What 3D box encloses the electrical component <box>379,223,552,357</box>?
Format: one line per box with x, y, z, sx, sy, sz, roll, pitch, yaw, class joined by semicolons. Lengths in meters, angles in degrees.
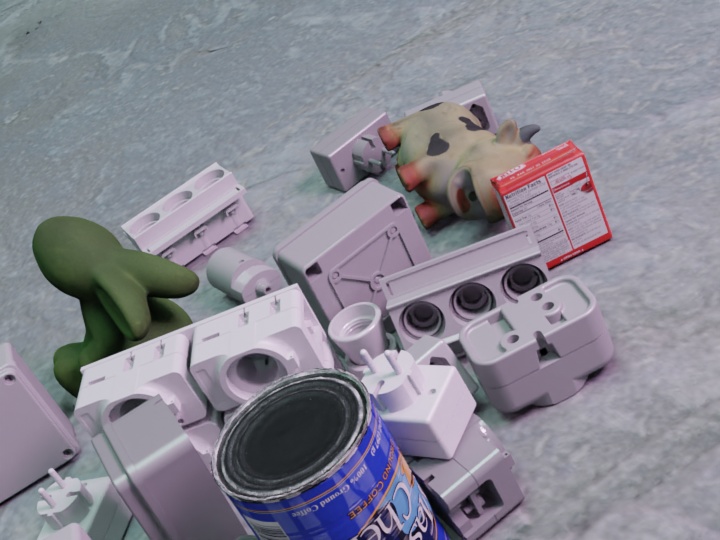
0.087;0.018;0.829;0.121;0.078;0.063;-21;13;11;electrical component

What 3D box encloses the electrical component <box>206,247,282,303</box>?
-0.107;0.009;1.013;0.043;0.043;0.081;-40;34;-20;electrical component

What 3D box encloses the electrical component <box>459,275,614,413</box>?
0.126;0.055;0.758;0.095;0.059;0.053;-27;32;0;electrical component

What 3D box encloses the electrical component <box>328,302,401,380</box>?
0.006;0.060;0.845;0.045;0.055;0.045;-19;33;13;electrical component

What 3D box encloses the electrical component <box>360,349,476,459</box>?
0.025;0.077;0.689;0.066;0.076;0.047;-2;43;37;electrical component

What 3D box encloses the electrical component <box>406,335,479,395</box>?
0.031;0.091;0.789;0.083;0.047;0.076;-39;12;-11;electrical component

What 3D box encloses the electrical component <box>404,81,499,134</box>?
0.091;-0.159;1.103;0.083;0.047;0.075;-22;32;8;electrical component

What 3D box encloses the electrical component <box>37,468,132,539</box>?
-0.218;0.183;0.815;0.047;0.076;0.065;-13;35;22;electrical component

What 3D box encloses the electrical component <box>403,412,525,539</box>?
0.062;0.128;0.712;0.056;0.050;0.089;-37;33;-13;electrical component

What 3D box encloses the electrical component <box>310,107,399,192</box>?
0.007;-0.122;1.112;0.083;0.047;0.076;-40;35;-19;electrical component

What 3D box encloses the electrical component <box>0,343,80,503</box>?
-0.318;0.137;0.925;0.109;0.108;0.056;-32;29;-7;electrical component

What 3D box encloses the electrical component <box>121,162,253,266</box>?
-0.179;-0.050;1.132;0.121;0.063;0.079;-36;33;-14;electrical component

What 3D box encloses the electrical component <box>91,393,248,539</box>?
-0.133;0.155;0.759;0.057;0.113;0.078;-32;32;-13;electrical component

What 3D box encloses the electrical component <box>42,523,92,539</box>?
-0.201;0.238;0.695;0.109;0.108;0.056;-29;29;-3;electrical component

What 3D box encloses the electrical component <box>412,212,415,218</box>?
0.024;-0.050;1.004;0.040;0.040;0.046;-38;38;-16;electrical component

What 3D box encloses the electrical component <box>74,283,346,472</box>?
-0.110;0.099;0.828;0.186;0.105;0.060;-21;32;10;electrical component

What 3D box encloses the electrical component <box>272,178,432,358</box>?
0.000;0.000;0.885;0.109;0.108;0.056;-38;36;-16;electrical component
